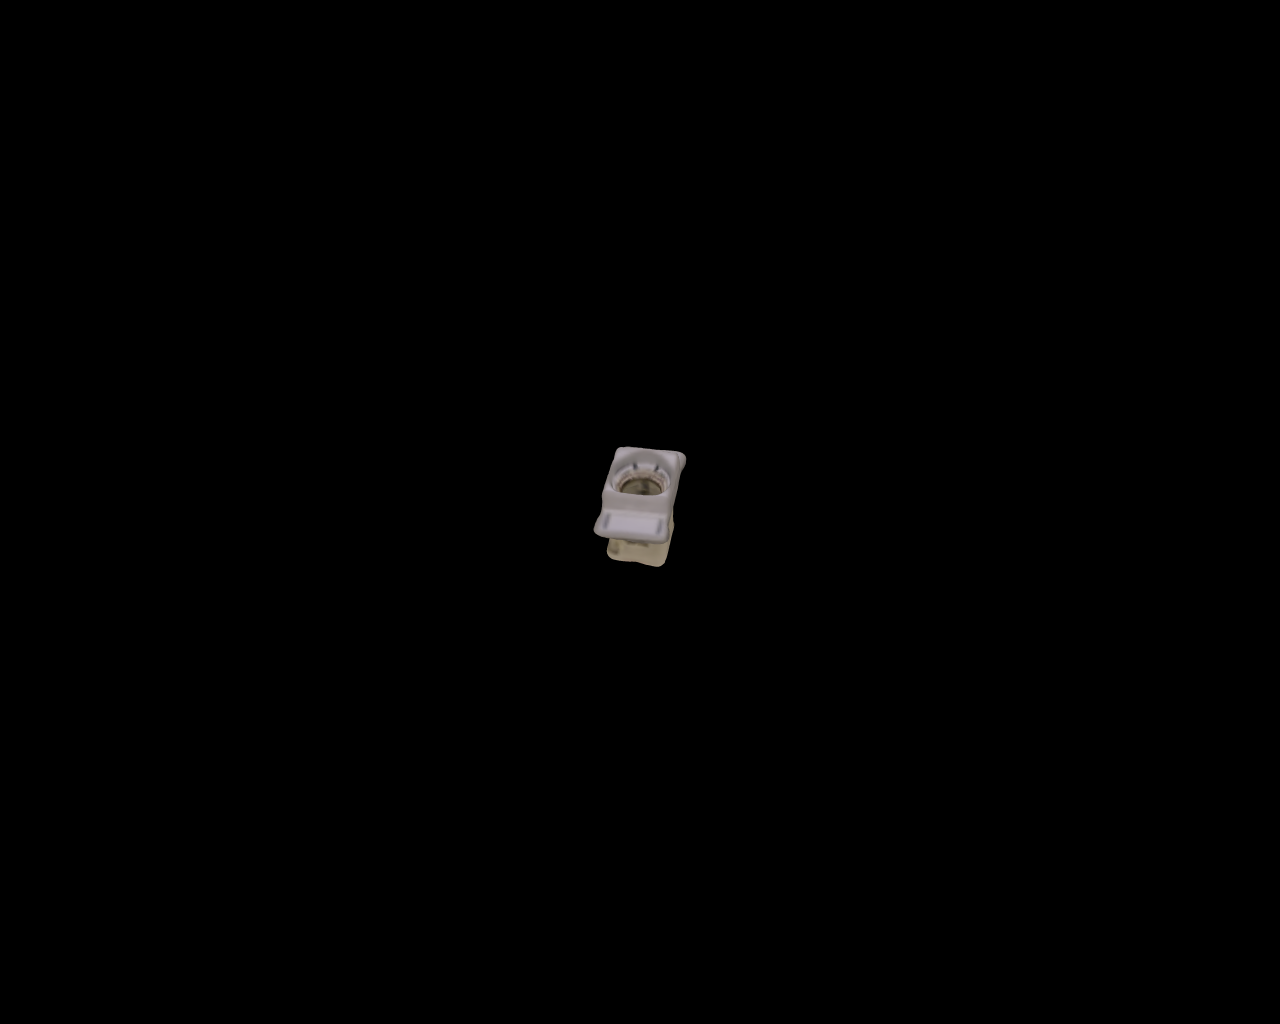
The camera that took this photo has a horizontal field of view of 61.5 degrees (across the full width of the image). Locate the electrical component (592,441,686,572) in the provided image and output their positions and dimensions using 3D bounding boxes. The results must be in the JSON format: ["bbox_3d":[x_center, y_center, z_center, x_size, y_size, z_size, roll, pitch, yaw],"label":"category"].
[{"bbox_3d":[0.001,-0.003,0.650,0.042,0.063,0.081,8,44,9],"label":"electrical component"}]
